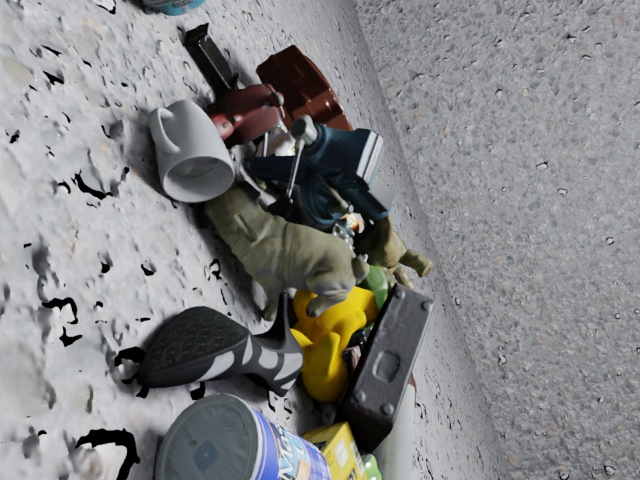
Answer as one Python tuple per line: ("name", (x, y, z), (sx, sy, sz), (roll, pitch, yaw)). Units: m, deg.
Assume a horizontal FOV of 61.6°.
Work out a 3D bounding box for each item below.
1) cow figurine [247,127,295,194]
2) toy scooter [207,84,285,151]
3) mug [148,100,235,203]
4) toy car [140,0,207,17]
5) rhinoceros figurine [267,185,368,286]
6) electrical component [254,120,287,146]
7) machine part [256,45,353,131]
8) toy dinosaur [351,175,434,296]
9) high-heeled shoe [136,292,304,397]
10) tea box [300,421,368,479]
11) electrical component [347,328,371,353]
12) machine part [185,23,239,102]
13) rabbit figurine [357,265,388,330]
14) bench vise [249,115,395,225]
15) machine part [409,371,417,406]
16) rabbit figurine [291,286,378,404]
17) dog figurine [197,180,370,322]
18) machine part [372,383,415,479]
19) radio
("cow figurine", (-0.052, -0.104, 0.902), (0.068, 0.098, 0.167), (32, -13, 38))
("toy scooter", (-0.101, -0.175, 0.744), (0.075, 0.135, 0.184), (63, 18, -15))
("mug", (-0.158, -0.112, 0.616), (0.109, 0.081, 0.107), (34, 29, -53))
("toy car", (-0.203, -0.358, 0.721), (0.103, 0.109, 0.162), (86, -21, -70))
("rhinoceros figurine", (-0.002, -0.003, 0.840), (0.190, 0.112, 0.073), (50, 15, 13))
("electrical component", (-0.094, -0.199, 0.929), (0.119, 0.048, 0.075), (55, 22, -39))
("machine part", (-0.019, -0.222, 0.944), (0.201, 0.087, 0.201), (56, -3, 31))
("toy dinosaur", (0.116, 0.017, 1.057), (0.199, 0.105, 0.471), (49, -16, 15))
("high-heeled shoe", (-0.098, 0.144, 0.572), (0.248, 0.086, 0.145), (-19, 121, -55))
("tea box", (-0.003, 0.295, 0.638), (0.169, 0.068, 0.098), (-4, 74, -70))
("electrical component", (0.093, 0.229, 1.010), (0.115, 0.058, 0.134), (-36, 106, -74))
("machine part", (-0.157, -0.261, 0.831), (0.138, 0.039, 0.084), (60, 26, -33))
("rabbit figurine", (0.056, 0.070, 0.986), (0.159, 0.121, 0.170), (51, 11, -54))
("bench vise", (-0.014, -0.093, 0.735), (0.223, 0.241, 0.128), (18, 83, -53))
("machine part", (0.158, 0.279, 1.150), (0.179, 0.056, 0.179), (-19, 90, -73))
("rabbit figurine", (0.013, 0.149, 0.776), (0.162, 0.122, 0.173), (36, 57, -72))
("dog figurine", (-0.044, -0.003, 0.684), (0.121, 0.172, 0.190), (-98, 166, -53))
("machine part", (0.114, 0.321, 0.880), (0.079, 0.079, 0.243), (48, 41, -49))
("radio", (0.095, 0.184, 0.797), (0.131, 0.073, 0.229), (103, 11, -57))
